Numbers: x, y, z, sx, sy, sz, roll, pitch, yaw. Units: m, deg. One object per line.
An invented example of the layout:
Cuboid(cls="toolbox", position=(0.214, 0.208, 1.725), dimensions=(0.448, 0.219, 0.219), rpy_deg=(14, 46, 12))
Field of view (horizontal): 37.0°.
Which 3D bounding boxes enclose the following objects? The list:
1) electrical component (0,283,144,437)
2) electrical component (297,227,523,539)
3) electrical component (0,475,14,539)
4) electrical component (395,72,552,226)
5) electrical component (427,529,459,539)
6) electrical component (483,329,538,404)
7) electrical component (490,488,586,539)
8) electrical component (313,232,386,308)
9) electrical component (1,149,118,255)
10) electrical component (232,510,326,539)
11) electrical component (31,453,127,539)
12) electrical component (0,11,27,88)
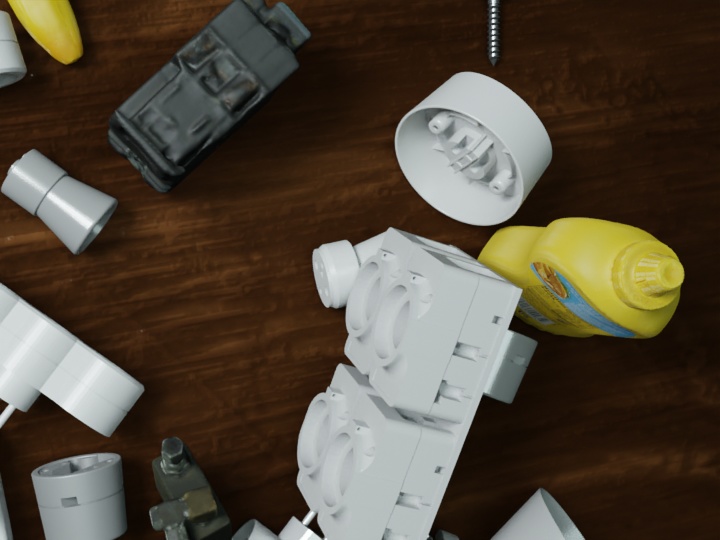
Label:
Cuboid(cls="electrical component", position=(-0.212, 0.063, 0.670), dimensions=(0.138, 0.052, 0.073), rpy_deg=(38, 79, -11))
Cuboid(cls="electrical component", position=(0.021, 0.076, 0.676), dimensions=(0.060, 0.105, 0.186), rpy_deg=(16, 99, -21))
Cuboid(cls="electrical component", position=(-0.242, 0.140, 0.648), dimensions=(0.047, 0.076, 0.083), rpy_deg=(-11, 91, -15))
Cuboid(cls="electrical component", position=(0.078, -0.082, 0.730), dimensions=(0.099, 0.099, 0.064), rpy_deg=(46, 72, -9))
Cuboid(cls="electrical component", position=(0.038, 0.201, 0.735), dimensions=(0.055, 0.048, 0.066), rpy_deg=(5, 87, -7))
Cuboid(cls="electrical component", position=(0.090, 0.063, 0.748), dimensions=(0.055, 0.055, 0.047), rpy_deg=(21, 87, -13))
Cuboid(cls="electrical component", position=(0.138, 0.203, 0.736), dimensions=(0.064, 0.099, 0.099), rpy_deg=(-38, 97, -6))
Cuboid(cls="electrical component", position=(0.000, 0.000, 0.731), dimensions=(0.055, 0.045, 0.045), rpy_deg=(-12, 91, -14))
Cuboid(cls="electrical component", position=(-0.194, -0.046, 0.685), dimensions=(0.065, 0.044, 0.044), rpy_deg=(37, 80, -6))
Cuboid(cls="electrical component", position=(-0.042, 0.191, 0.715), dimensions=(0.077, 0.043, 0.079), rpy_deg=(40, 79, -10))
Cuboid(cls="electrical component", position=(-0.175, 0.145, 0.677), dimensions=(0.055, 0.055, 0.047), rpy_deg=(-9, 94, -15))
Cuboid(cls="electrical component", position=(-0.284, -0.138, 0.658), dimensions=(0.138, 0.052, 0.073), rpy_deg=(-18, 93, -14))
